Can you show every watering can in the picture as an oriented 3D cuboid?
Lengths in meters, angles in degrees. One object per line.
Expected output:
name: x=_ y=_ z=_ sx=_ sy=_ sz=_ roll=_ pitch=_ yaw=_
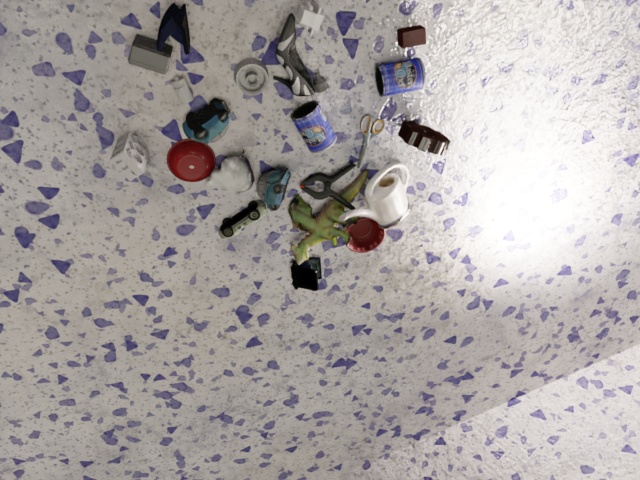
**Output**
watering can: x=0.212 y=-0.127 z=1.856 sx=0.352 sy=0.105 sz=0.220 roll=-45 pitch=130 yaw=-19

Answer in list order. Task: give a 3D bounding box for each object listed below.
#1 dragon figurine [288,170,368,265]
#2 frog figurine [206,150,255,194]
dragon figurine: x=0.006 y=-0.095 z=1.887 sx=0.242 sy=0.123 sz=0.407 roll=16 pitch=101 yaw=-15
frog figurine: x=-0.304 y=-0.210 z=1.722 sx=0.160 sy=0.125 sz=0.134 roll=-23 pitch=145 yaw=-12
